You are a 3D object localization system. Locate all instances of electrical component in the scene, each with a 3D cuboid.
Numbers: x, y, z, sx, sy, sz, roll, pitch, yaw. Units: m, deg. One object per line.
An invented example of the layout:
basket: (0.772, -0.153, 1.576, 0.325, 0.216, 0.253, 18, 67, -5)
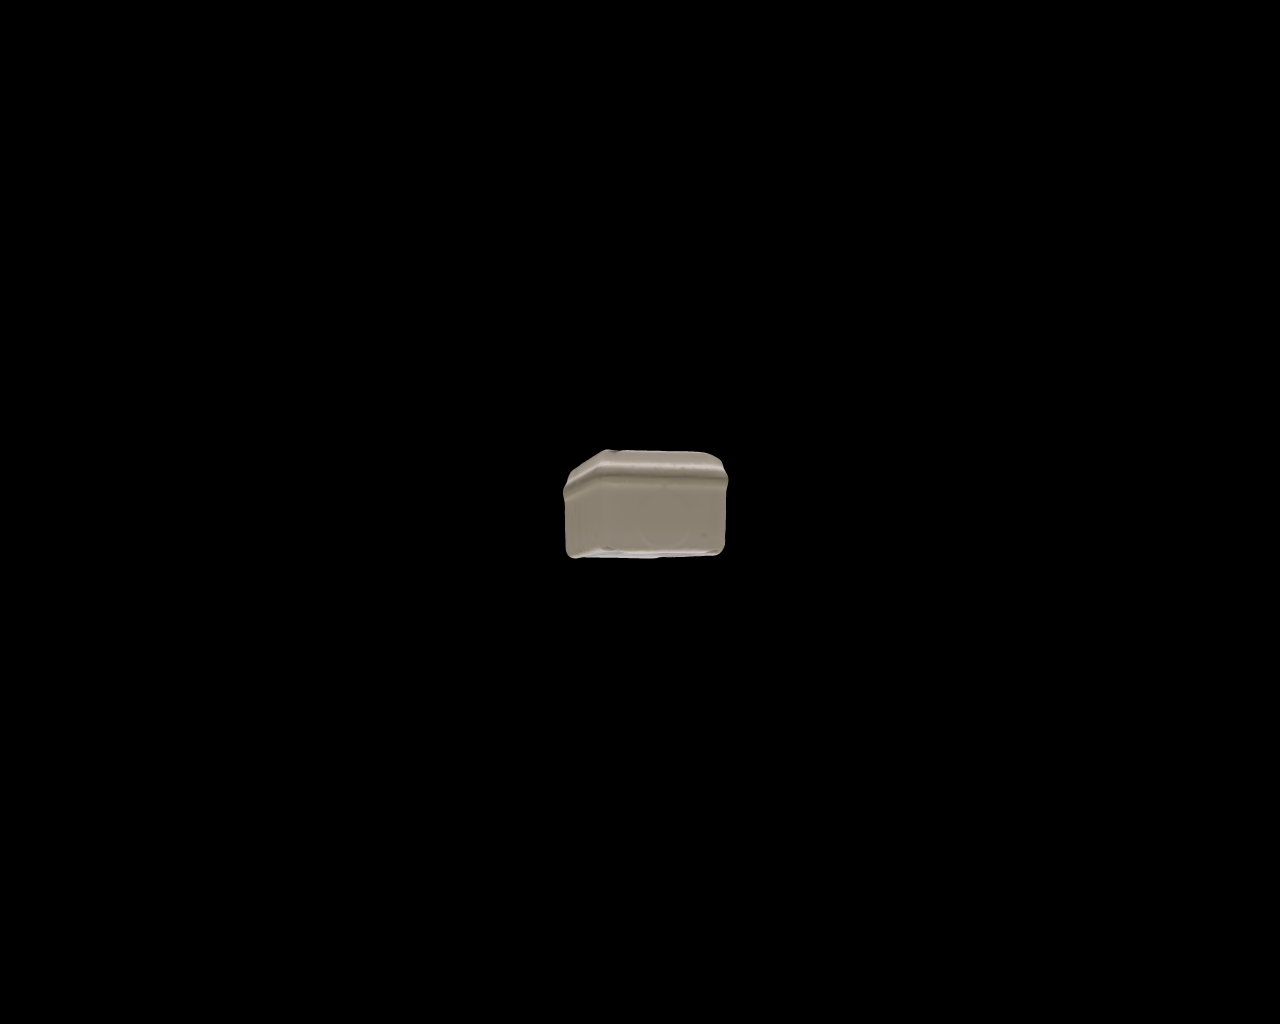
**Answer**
electrical component: (0.001, -0.003, 0.650, 0.078, 0.057, 0.113, 1, -5, -15)
